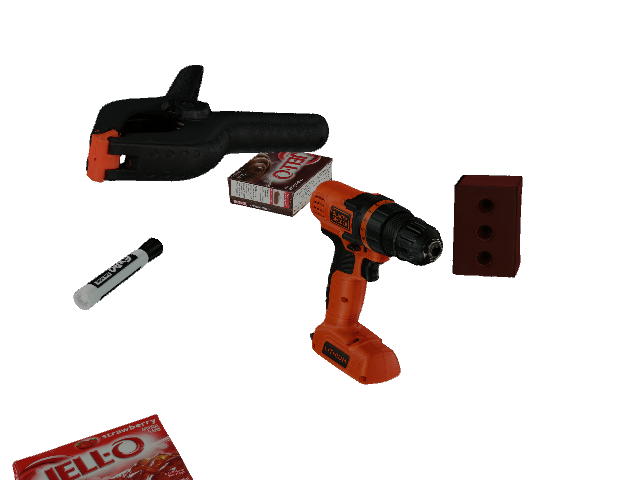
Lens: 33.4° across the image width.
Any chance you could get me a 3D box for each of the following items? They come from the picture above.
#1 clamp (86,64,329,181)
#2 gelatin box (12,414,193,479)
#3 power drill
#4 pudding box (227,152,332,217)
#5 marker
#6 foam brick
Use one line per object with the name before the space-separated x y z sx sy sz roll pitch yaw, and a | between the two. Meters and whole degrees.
clamp | -0.089 -0.075 0.673 0.120 0.039 0.171 24 26 35
gelatin box | -0.121 0.139 0.599 0.089 0.030 0.073 -16 28 -20
power drill | 0.051 0.045 1.077 0.057 0.188 0.185 -8 22 -32
pudding box | -0.048 -0.074 1.306 0.090 0.039 0.113 12 33 23
marker | -0.182 0.028 0.976 0.020 0.020 0.121 0 24 28
foam brick | 0.139 -0.013 0.884 0.053 0.078 0.051 2 15 15
